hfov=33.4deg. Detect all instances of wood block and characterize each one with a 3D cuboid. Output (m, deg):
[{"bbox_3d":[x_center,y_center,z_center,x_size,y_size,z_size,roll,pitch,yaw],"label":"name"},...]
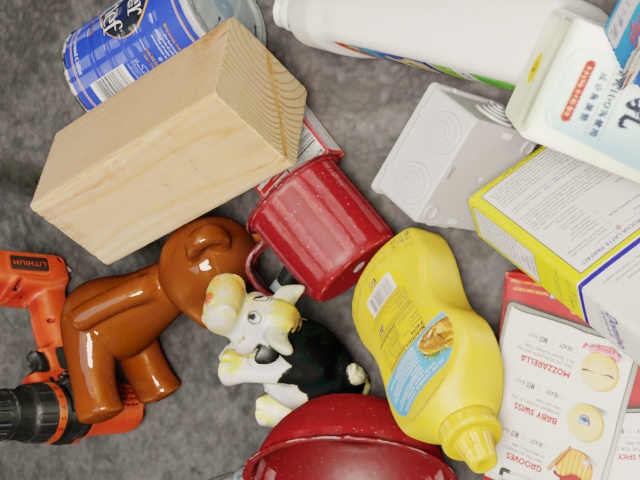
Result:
[{"bbox_3d":[-0.120,-0.072,0.841,0.206,0.090,0.090,-26,39,31],"label":"wood block"}]

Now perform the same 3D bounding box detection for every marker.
[{"bbox_3d":[-0.047,0.060,0.899,0.020,0.020,0.121,46,115,21],"label":"marker"}]

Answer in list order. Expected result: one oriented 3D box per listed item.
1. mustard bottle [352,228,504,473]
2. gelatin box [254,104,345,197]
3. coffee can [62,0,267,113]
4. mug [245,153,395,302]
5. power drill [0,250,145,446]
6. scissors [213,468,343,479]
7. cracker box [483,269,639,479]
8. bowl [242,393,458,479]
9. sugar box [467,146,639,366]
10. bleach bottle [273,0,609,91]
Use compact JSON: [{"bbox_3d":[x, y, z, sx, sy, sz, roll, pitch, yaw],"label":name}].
[{"bbox_3d":[0.081,0.084,0.745,0.096,0.058,0.192,-57,32,27],"label":"mustard bottle"},{"bbox_3d":[-0.032,-0.077,0.875,0.073,0.030,0.089,-46,69,24],"label":"gelatin box"},{"bbox_3d":[-0.130,-0.162,0.888,0.141,0.102,0.103,-25,80,31],"label":"coffee can"},{"bbox_3d":[-0.005,0.001,0.825,0.117,0.093,0.081,-41,76,4],"label":"mug"},{"bbox_3d":[-0.259,0.097,0.950,0.057,0.184,0.188,-42,62,24],"label":"power drill"},{"bbox_3d":[-0.050,0.218,0.913,0.202,0.016,0.096,-41,72,27],"label":"scissors"},{"bbox_3d":[0.200,0.134,0.719,0.164,0.072,0.214,9,99,32],"label":"cracker box"},{"bbox_3d":[0.024,0.161,0.806,0.162,0.162,0.055,-20,47,31],"label":"bowl"},{"bbox_3d":[0.185,0.004,0.678,0.093,0.048,0.176,-34,46,-10],"label":"sugar box"},{"bbox_3d":[0.074,-0.152,0.775,0.251,0.102,0.068,17,98,36],"label":"bleach bottle"}]
